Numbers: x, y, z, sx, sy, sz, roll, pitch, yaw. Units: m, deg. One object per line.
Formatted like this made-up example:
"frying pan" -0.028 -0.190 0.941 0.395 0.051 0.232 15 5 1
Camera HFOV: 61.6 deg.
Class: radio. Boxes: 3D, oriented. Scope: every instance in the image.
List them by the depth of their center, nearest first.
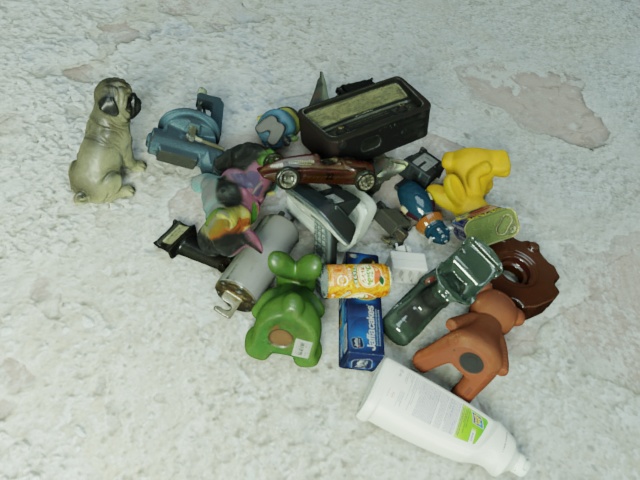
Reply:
"radio" 0.087 -0.221 1.013 0.230 0.073 0.131 -24 49 -15

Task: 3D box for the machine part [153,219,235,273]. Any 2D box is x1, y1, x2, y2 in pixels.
"machine part" -0.211 0.014 0.928 0.139 0.039 0.084 23 41 8

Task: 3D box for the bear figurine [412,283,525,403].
"bear figurine" 0.254 0.157 0.886 0.120 0.132 0.196 42 33 3

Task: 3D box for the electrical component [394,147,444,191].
"electrical component" 0.208 -0.145 1.157 0.119 0.047 0.075 -32 64 -35

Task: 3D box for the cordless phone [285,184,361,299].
"cordless phone" -0.003 -0.003 0.923 0.089 0.184 0.147 -11 29 -29

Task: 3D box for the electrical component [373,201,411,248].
"electrical component" 0.131 -0.031 1.048 0.102 0.045 0.078 44 26 18

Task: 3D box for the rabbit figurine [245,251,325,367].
"rabbit figurine" -0.051 0.088 0.849 0.121 0.158 0.170 4 34 2

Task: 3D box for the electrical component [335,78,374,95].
"electrical component" 0.114 -0.318 1.270 0.115 0.058 0.134 -25 60 -28

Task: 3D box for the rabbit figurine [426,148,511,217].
"rabbit figurine" 0.310 -0.100 1.100 0.162 0.122 0.173 9 71 -23

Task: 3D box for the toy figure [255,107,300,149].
"toy figure" -0.081 -0.228 1.090 0.089 0.082 0.180 -18 11 4

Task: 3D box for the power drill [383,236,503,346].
"power drill" 0.206 0.068 0.876 0.232 0.207 0.086 -38 87 -24

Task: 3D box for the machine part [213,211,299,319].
"machine part" -0.102 0.036 0.909 0.079 0.079 0.243 24 49 6

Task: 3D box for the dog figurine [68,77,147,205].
"dog figurine" -0.383 -0.170 0.936 0.121 0.190 0.172 11 51 -5

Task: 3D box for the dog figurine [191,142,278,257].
"dog figurine" -0.129 -0.063 0.898 0.191 0.108 0.219 -38 33 0

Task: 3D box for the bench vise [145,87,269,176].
"bench vise" -0.219 -0.208 1.059 0.224 0.128 0.241 6 54 -12

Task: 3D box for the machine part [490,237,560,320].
"machine part" 0.361 0.067 1.014 0.179 0.056 0.179 6 51 -8

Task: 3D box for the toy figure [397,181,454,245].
"toy figure" 0.211 -0.050 1.071 0.057 0.064 0.154 16 40 -55

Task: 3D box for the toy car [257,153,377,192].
"toy car" -0.002 -0.116 0.890 0.202 0.053 0.089 1 28 -22

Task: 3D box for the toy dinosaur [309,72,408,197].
"toy dinosaur" 0.039 -0.219 1.138 0.192 0.131 0.405 -21 53 -28

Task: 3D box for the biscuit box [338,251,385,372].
"biscuit box" 0.067 0.116 0.896 0.063 0.059 0.203 8 50 -8
